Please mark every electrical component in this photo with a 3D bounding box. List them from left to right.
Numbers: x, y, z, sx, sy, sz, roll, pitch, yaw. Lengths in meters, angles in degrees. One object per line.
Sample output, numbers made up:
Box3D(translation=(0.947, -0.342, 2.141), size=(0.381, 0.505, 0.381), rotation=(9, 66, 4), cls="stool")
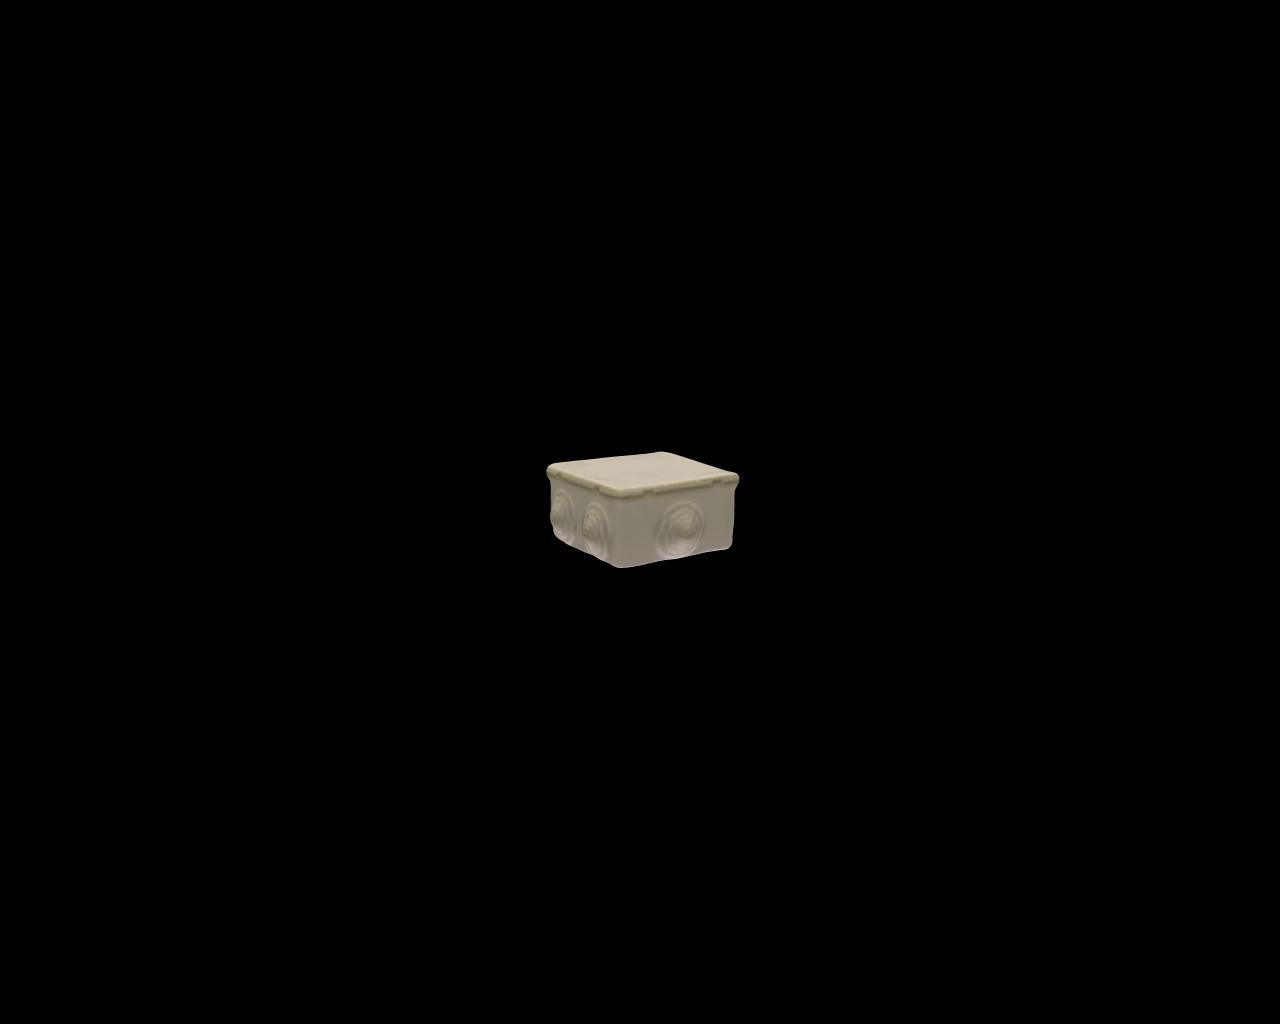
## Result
Box3D(translation=(0.001, -0.003, 0.650), size=(0.100, 0.048, 0.100), rotation=(-8, 16, -31), cls="electrical component")
